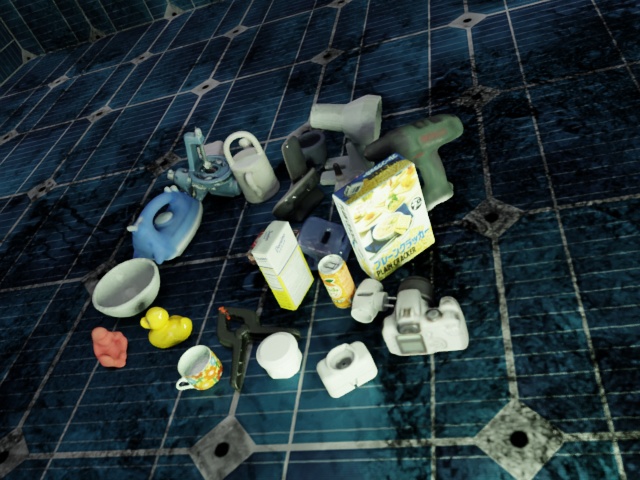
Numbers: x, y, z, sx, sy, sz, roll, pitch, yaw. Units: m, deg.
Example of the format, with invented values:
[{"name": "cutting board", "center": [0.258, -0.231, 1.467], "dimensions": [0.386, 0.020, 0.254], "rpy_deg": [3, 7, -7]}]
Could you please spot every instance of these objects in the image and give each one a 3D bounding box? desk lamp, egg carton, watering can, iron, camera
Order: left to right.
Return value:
[{"name": "iron", "center": [-0.401, -0.059, 1.488], "dimensions": [0.118, 0.142, 0.258], "rpy_deg": [1, 45, 27]}, {"name": "egg carton", "center": [-0.324, -0.232, 1.701], "dimensions": [0.107, 0.070, 0.150], "rpy_deg": [-14, 40, 12]}, {"name": "watering can", "center": [-0.189, -0.204, 1.504], "dimensions": [0.101, 0.194, 0.172], "rpy_deg": [-33, 40, -11]}, {"name": "desk lamp", "center": [0.072, -0.250, 1.412], "dimensions": [0.202, 0.214, 0.118], "rpy_deg": [-5, 43, 22]}, {"name": "camera", "center": [0.185, 0.123, 1.026], "dimensions": [0.143, 0.101, 0.137], "rpy_deg": [-8, 42, 18]}]

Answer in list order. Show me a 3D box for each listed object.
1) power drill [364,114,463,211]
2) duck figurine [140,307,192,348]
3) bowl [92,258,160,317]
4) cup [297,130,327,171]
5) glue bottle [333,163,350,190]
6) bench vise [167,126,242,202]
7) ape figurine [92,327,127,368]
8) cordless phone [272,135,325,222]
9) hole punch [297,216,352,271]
[{"name": "power drill", "center": [0.216, -0.168, 1.252], "dimensions": [0.230, 0.209, 0.075], "rpy_deg": [-32, 40, -10]}, {"name": "duck figurine", "center": [-0.335, 0.179, 1.232], "dimensions": [0.104, 0.086, 0.077], "rpy_deg": [-12, 41, 14]}, {"name": "bowl", "center": [-0.445, 0.125, 1.355], "dimensions": [0.167, 0.075, 0.167], "rpy_deg": [-14, 40, 12]}, {"name": "cup", "center": [-0.022, -0.220, 1.519], "dimensions": [0.091, 0.095, 0.118], "rpy_deg": [3, 46, 29]}, {"name": "glue bottle", "center": [0.060, -0.102, 1.283], "dimensions": [0.037, 0.173, 0.078], "rpy_deg": [-31, 40, -9]}, {"name": "bench vise", "center": [-0.335, -0.194, 1.545], "dimensions": [0.207, 0.220, 0.121], "rpy_deg": [-15, 40, 10]}, {"name": "ape figurine", "center": [-0.460, 0.225, 1.237], "dimensions": [0.075, 0.092, 0.078], "rpy_deg": [11, 50, 35]}, {"name": "cordless phone", "center": [-0.075, -0.150, 1.395], "dimensions": [0.093, 0.185, 0.148], "rpy_deg": [13, 51, 36]}, {"name": "hole punch", "center": [0.012, 0.004, 1.253], "dimensions": [0.100, 0.091, 0.109], "rpy_deg": [-2, 44, 25]}]
